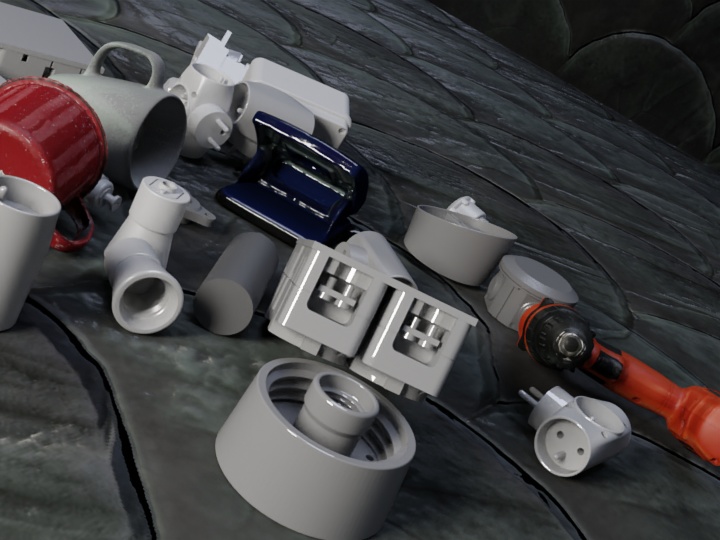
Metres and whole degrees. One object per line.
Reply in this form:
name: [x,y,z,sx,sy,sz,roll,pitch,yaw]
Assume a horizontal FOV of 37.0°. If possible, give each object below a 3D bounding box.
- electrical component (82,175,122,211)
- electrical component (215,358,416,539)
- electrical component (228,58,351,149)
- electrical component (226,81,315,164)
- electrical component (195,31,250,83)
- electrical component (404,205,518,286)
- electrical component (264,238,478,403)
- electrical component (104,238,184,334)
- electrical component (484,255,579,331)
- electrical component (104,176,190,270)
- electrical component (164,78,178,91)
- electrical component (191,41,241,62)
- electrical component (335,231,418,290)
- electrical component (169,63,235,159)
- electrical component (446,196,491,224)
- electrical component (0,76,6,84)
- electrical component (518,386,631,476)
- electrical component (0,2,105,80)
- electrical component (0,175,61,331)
electrical component: [-0.208,-0.067,0.780,0.078,0.040,0.040,32,21,10]
electrical component: [-0.020,0.093,0.605,0.108,0.060,0.108,24,21,-10]
electrical component: [-0.073,-0.153,1.092,0.113,0.078,0.057,21,39,-19]
electrical component: [-0.096,-0.132,1.019,0.077,0.079,0.043,19,36,-37]
electrical component: [-0.148,-0.205,1.127,0.064,0.042,0.081,30,59,-13]
electrical component: [0.094,-0.030,1.037,0.099,0.064,0.099,24,21,-10]
electrical component: [-0.001,0.029,0.708,0.105,0.060,0.186,26,-1,-6]
electrical component: [-0.142,0.007,0.688,0.044,0.044,0.065,16,19,-30]
electrical component: [0.159,0.025,1.007,0.080,0.051,0.080,24,20,-10]
electrical component: [-0.143,-0.031,0.737,0.044,0.065,0.044,24,21,-10]
electrical component: [-0.170,-0.163,1.065,0.061,0.035,0.035,41,24,27]
electrical component: [-0.162,-0.221,1.186,0.047,0.055,0.055,18,22,-15]
electrical component: [0.000,0.000,0.877,0.079,0.043,0.077,16,23,-27]
electrical component: [-0.141,-0.136,0.975,0.044,0.077,0.079,9,28,-42]
electrical component: [0.117,-0.043,1.130,0.062,0.048,0.048,43,24,19]
electrical component: [-0.297,-0.118,0.776,0.100,0.048,0.100,37,23,24]
electrical component: [0.152,0.112,0.798,0.079,0.044,0.077,39,23,27]
electrical component: [-0.321,-0.181,0.878,0.186,0.060,0.105,8,28,-42]
electrical component: [-0.200,-0.016,0.614,0.043,0.077,0.079,25,21,-9]
